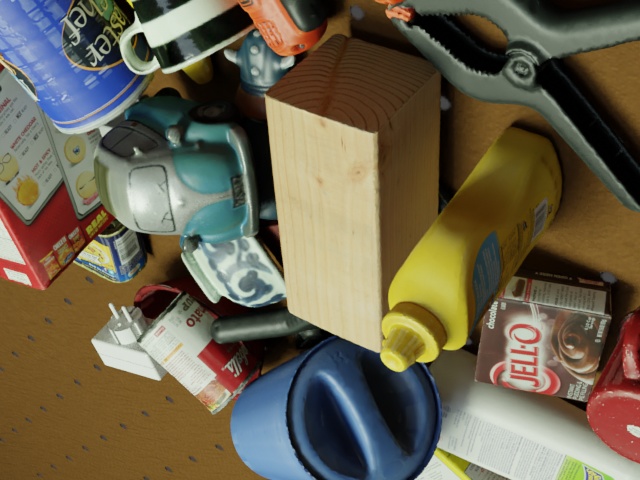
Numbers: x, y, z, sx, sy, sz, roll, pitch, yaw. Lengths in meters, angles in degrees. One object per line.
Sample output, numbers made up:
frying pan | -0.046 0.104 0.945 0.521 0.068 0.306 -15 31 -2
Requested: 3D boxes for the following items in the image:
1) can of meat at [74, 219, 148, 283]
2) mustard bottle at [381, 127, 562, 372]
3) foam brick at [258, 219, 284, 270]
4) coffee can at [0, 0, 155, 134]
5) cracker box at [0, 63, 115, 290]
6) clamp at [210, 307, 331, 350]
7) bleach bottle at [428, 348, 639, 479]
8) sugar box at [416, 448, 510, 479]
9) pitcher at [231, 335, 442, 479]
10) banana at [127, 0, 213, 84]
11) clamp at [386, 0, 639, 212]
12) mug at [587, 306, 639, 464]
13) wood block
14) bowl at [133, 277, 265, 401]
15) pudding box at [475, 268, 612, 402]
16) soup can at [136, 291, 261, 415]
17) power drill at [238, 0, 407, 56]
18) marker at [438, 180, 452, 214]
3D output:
can of meat | -0.230 -0.010 1.102 0.102 0.057 0.084 25 145 22
mustard bottle | 0.096 0.015 0.705 0.058 0.191 0.096 23 142 23
foam brick | -0.006 0.001 0.908 0.053 0.051 0.078 -8 123 46
coffee can | -0.209 -0.167 0.837 0.103 0.102 0.140 5 144 40
cracker box | -0.255 -0.090 0.945 0.072 0.164 0.213 10 135 33
clamp | -0.015 0.072 0.962 0.172 0.120 0.039 -27 69 50
bleach bottle | 0.202 0.181 0.902 0.251 0.068 0.102 25 143 18
sugar box | 0.112 0.210 1.034 0.176 0.048 0.093 45 146 0
pitcher | -0.001 0.170 0.942 0.145 0.149 0.243 46 158 -4
banana | -0.146 -0.206 0.832 0.198 0.037 0.070 49 173 -7
clamp | 0.138 -0.106 0.667 0.210 0.036 0.164 23 140 27
mug | 0.239 0.099 0.758 0.093 0.081 0.117 7 133 39
wood block | 0.028 -0.030 0.776 0.090 0.090 0.206 23 139 27
bowl | -0.113 0.091 1.103 0.162 0.055 0.162 25 142 21
pudding box | 0.168 0.072 0.813 0.090 0.039 0.113 9 137 10
soup can | -0.115 0.106 1.014 0.102 0.068 0.069 44 145 -4
power drill | -0.020 -0.204 0.665 0.184 0.057 0.188 55 158 -23
marker | 0.118 0.001 0.820 0.121 0.020 0.020 50 144 -13
